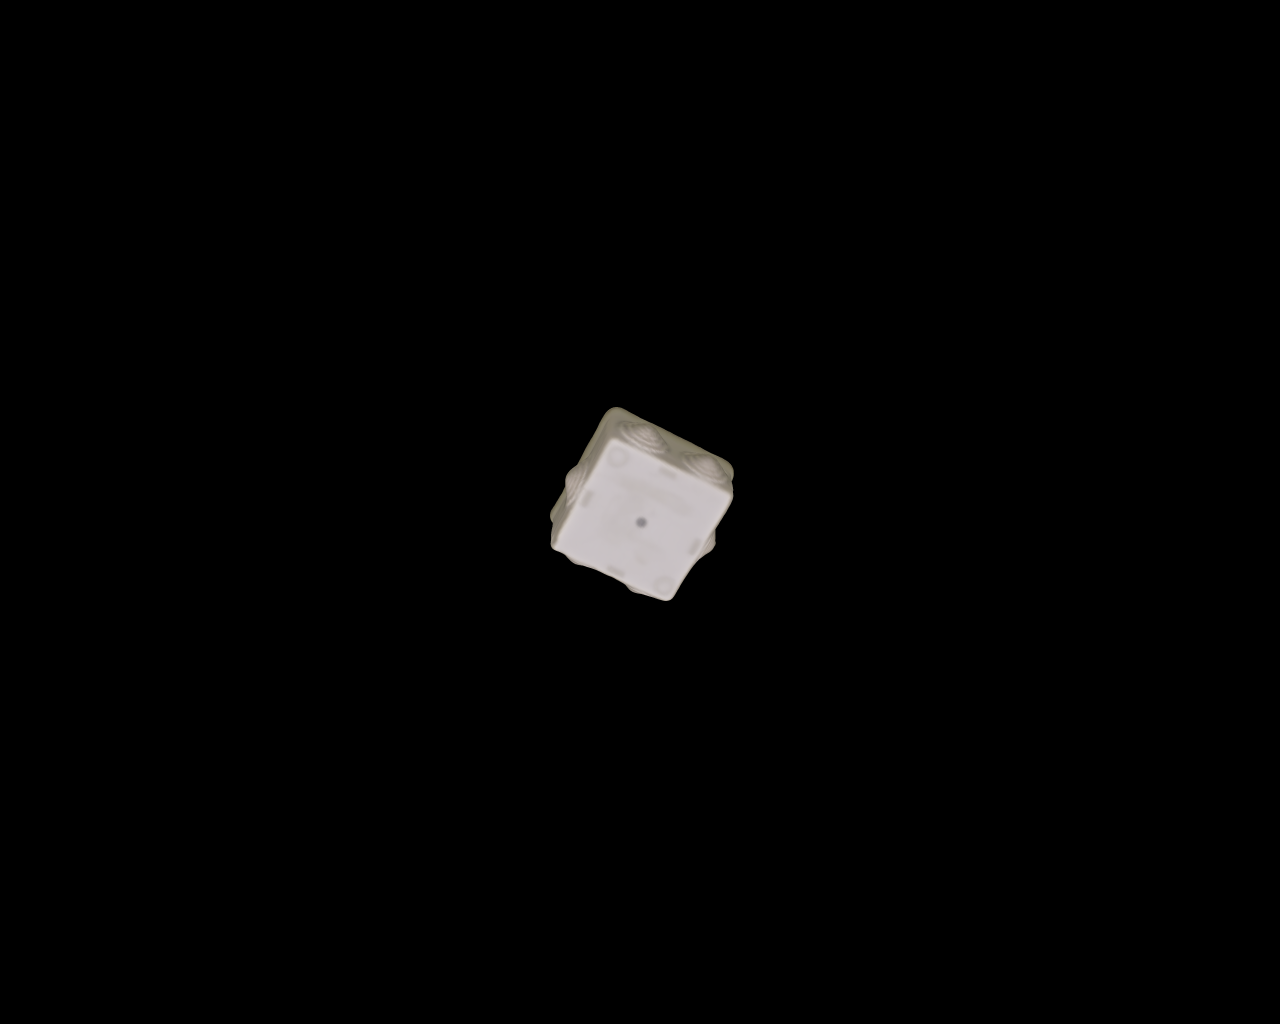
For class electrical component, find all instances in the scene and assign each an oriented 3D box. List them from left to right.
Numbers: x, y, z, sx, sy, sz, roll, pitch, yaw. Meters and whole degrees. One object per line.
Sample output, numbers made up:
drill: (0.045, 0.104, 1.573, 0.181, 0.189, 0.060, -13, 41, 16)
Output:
electrical component: (0.001, -0.003, 0.650, 0.100, 0.099, 0.048, 26, 21, -11)
